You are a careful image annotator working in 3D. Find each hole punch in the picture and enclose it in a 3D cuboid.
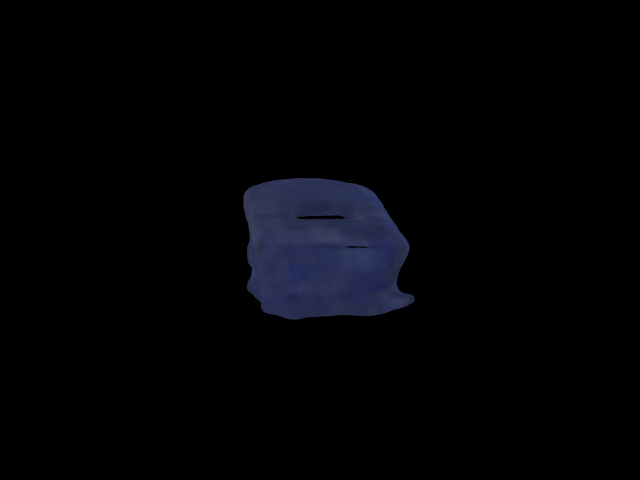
[{"bbox_3d":[0.004,0.001,0.400,0.109,0.091,0.101,-1,5,-15],"label":"hole punch"}]
